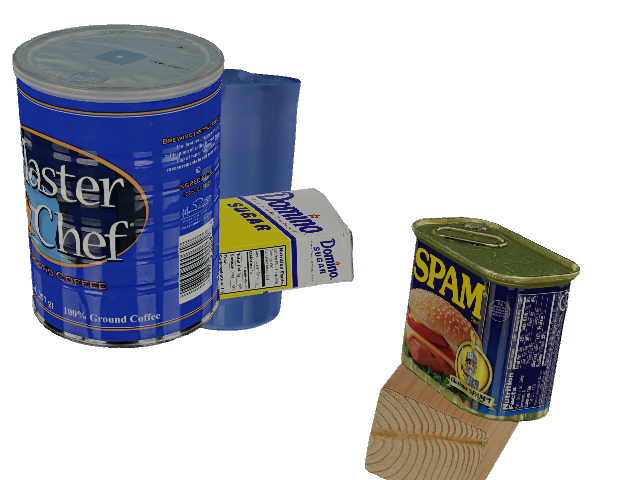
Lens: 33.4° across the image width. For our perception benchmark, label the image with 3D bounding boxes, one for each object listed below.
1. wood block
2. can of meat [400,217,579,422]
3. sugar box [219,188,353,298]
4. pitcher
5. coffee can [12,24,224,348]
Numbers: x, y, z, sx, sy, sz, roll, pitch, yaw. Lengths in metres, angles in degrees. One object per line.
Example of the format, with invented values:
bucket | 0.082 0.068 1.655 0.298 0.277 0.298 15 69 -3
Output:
wood block | 0.126 0.118 0.895 0.091 0.090 0.205 22 34 20
can of meat | 0.088 0.041 0.586 0.057 0.084 0.102 -3 19 -26
sugar box | -0.073 0.004 0.751 0.176 0.048 0.093 -10 25 -13
pitcher | -0.083 -0.044 1.038 0.149 0.243 0.145 -2 15 -17
coffee can | -0.102 -0.030 0.556 0.103 0.140 0.103 3 27 -2
